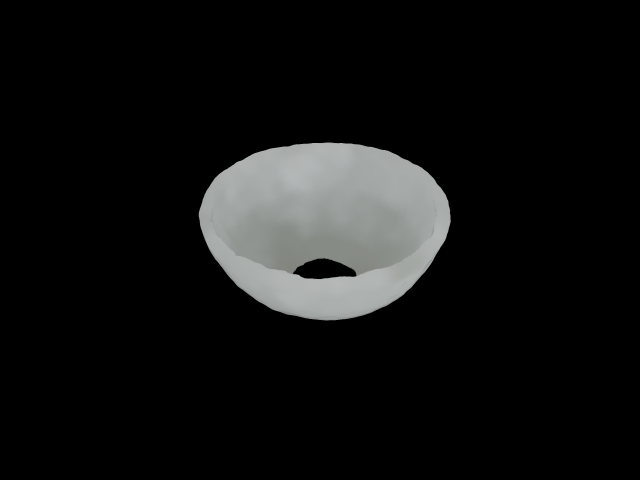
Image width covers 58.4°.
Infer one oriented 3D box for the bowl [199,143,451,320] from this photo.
[{"bbox_3d":[0.004,0.001,0.400,0.167,0.075,0.167,0,38,0],"label":"bowl"}]
